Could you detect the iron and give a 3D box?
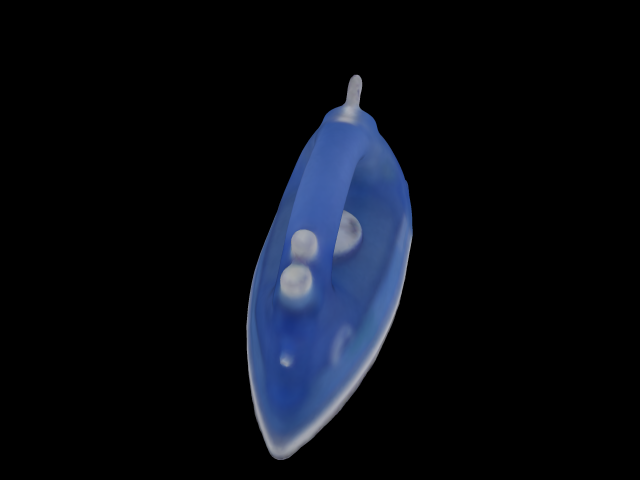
[{"bbox_3d":[0.004,0.001,0.400,0.118,0.141,0.258,8,44,9],"label":"iron"}]
